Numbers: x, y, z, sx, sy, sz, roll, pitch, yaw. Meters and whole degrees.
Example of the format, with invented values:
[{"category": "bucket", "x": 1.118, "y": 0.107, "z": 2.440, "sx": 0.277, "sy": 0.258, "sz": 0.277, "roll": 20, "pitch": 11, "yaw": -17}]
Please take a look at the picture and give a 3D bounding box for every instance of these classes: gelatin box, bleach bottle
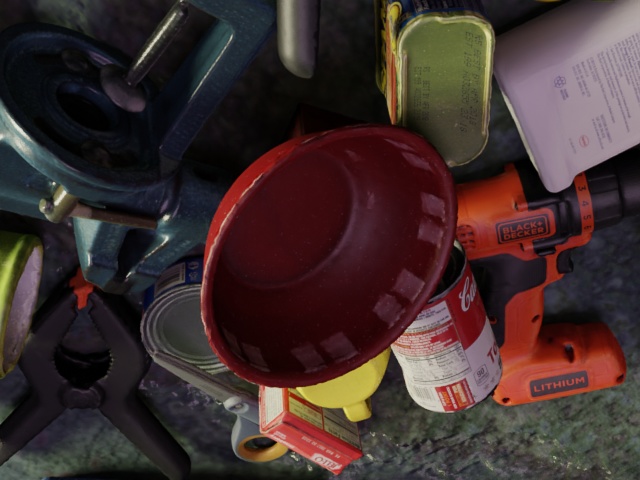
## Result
[{"category": "gelatin box", "x": -0.009, "y": 0.116, "z": 0.768, "sx": 0.073, "sy": 0.089, "sz": 0.030, "roll": 34, "pitch": 118, "yaw": -28}, {"category": "bleach bottle", "x": 0.229, "y": -0.124, "z": 0.620, "sx": 0.251, "sy": 0.068, "sz": 0.102, "roll": -24, "pitch": 127, "yaw": 10}]

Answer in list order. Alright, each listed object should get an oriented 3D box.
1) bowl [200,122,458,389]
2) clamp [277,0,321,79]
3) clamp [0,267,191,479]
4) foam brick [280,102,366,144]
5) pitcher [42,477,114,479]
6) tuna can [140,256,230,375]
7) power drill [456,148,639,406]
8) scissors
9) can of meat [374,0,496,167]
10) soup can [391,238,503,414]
[{"category": "bowl", "x": -0.004, "y": 0.001, "z": 0.588, "sx": 0.161, "sy": 0.055, "sz": 0.162, "roll": -18, "pitch": 127, "yaw": -26}, {"category": "clamp", "x": 0.009, "y": -0.175, "z": 0.510, "sx": 0.120, "sy": 0.039, "sz": 0.171, "roll": -33, "pitch": 126, "yaw": -15}, {"category": "clamp", "x": -0.162, "y": 0.109, "z": 0.780, "sx": 0.164, "sy": 0.036, "sz": 0.210, "roll": 9, "pitch": 126, "yaw": -13}, {"category": "foam brick", "x": 0.014, "y": -0.043, "z": 0.668, "sx": 0.078, "sy": 0.053, "sz": 0.051, "roll": 15, "pitch": 125, "yaw": -16}, {"category": "pitcher", "x": -0.108, "y": 0.253, "z": 0.838, "sx": 0.242, "sy": 0.145, "sz": 0.149, "roll": 8, "pitch": 131, "yaw": -8}, {"category": "tuna can", "x": -0.082, "y": 0.053, "z": 0.745, "sx": 0.086, "sy": 0.034, "sz": 0.086, "roll": -3, "pitch": 129, "yaw": -4}, {"category": "power drill", "x": 0.168, "y": 0.024, "z": 0.736, "sx": 0.184, "sy": 0.057, "sz": 0.187, "roll": -10, "pitch": 126, "yaw": 7}, {"category": "scissors", "x": -0.068, "y": 0.130, "z": 0.794, "sx": 0.201, "sy": 0.016, "sz": 0.096, "roll": 23, "pitch": 131, "yaw": -38}, {"category": "can of meat", "x": 0.064, "y": -0.103, "z": 0.604, "sx": 0.057, "sy": 0.084, "sz": 0.102, "roll": -5, "pitch": 129, "yaw": -2}, {"category": "soup can", "x": 0.073, "y": 0.054, "z": 0.684, "sx": 0.068, "sy": 0.068, "sz": 0.102, "roll": -18, "pitch": 126, "yaw": 9}]
